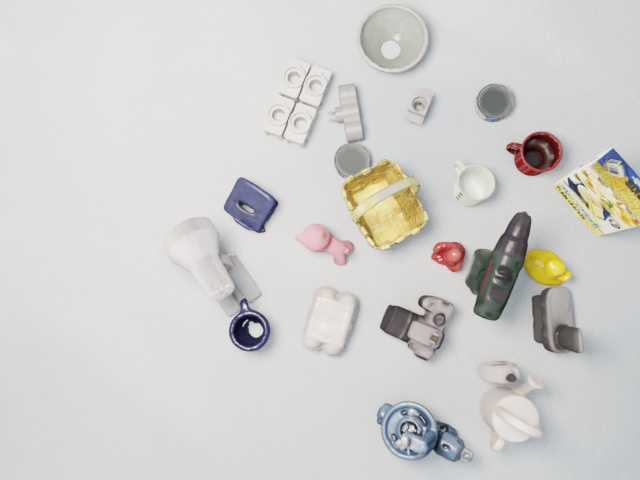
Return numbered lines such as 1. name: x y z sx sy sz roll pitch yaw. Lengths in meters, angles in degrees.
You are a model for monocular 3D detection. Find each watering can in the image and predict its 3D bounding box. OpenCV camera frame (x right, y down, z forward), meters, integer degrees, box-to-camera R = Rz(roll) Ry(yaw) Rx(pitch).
1. watering can: 0.410 0.367 1.208 0.101 0.194 0.173 8 85 4

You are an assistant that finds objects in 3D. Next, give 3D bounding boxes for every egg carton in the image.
1. egg carton: 0.023 0.185 1.305 0.107 0.069 0.150 16 85 4

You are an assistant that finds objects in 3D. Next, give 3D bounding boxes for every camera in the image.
1. camera: 0.213 0.183 1.281 0.136 0.101 0.143 23 86 5

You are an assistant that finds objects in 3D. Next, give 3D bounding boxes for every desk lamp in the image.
1. desk lamp: -0.233 0.061 1.255 0.118 0.213 0.203 -36 84 -1

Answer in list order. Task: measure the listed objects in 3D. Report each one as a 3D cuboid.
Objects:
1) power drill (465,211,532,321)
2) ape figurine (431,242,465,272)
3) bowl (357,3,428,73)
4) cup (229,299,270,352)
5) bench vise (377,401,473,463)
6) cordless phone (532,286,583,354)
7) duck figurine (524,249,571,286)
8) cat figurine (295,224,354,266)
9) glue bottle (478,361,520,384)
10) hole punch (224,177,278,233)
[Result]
1. power drill: 0.379 0.059 1.232 0.075 0.208 0.230 18 86 4
2. ape figurine: 0.297 0.035 1.296 0.076 0.092 0.078 -23 84 0
3. bowl: 0.170 -0.465 1.358 0.167 0.075 0.167 0 85 2
4. cup: -0.156 0.191 1.299 0.091 0.095 0.118 -14 84 1
5. bench vise: 0.225 0.407 1.199 0.207 0.220 0.121 5 85 3
6. cordless phone: 0.527 0.173 1.226 0.094 0.185 0.148 -6 84 2
7. duck figurine: 0.515 0.060 1.287 0.104 0.086 0.077 35 87 5
8. cat figurine: 0.012 0.005 1.298 0.127 0.118 0.067 25 86 5
9. glue bottle: 0.392 0.287 1.227 0.078 0.173 0.037 -9 84 2
10. hole punch: -0.161 -0.079 1.327 0.108 0.091 0.101 33 87 5
